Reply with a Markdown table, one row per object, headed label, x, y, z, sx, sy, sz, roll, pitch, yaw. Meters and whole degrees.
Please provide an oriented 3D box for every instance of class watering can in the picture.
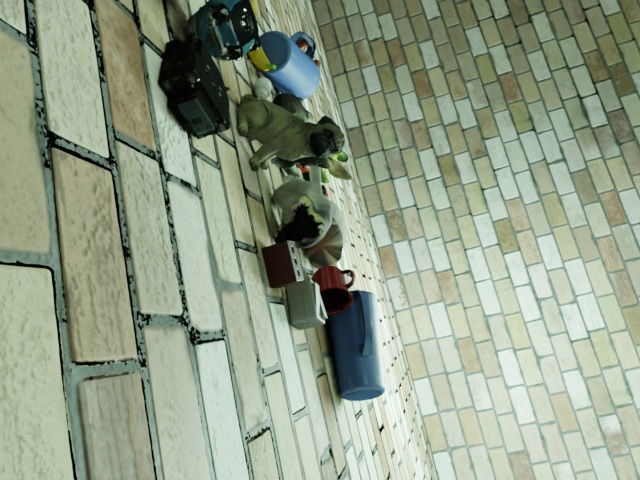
| label | x | y | z | sx | sy | sz | roll | pitch | yaw |
| --- | --- | --- | --- | --- | --- | --- | --- | --- | --- |
| watering can | 0.004 | -0.066 | 1.313 | 0.227 | 0.104 | 0.345 | -57 | 132 | -75 |

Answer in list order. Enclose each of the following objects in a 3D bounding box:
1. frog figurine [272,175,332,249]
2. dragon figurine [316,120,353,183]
| label | x | y | z | sx | sy | sz | roll | pitch | yaw |
| --- | --- | --- | --- | --- | --- | --- | --- | --- | --- |
| frog figurine | -0.041 | -0.063 | 1.085 | 0.162 | 0.122 | 0.135 | -104 | -153 | -63 |
| dragon figurine | -0.013 | -0.325 | 1.561 | 0.416 | 0.122 | 0.239 | 60 | 1 | 22 |
